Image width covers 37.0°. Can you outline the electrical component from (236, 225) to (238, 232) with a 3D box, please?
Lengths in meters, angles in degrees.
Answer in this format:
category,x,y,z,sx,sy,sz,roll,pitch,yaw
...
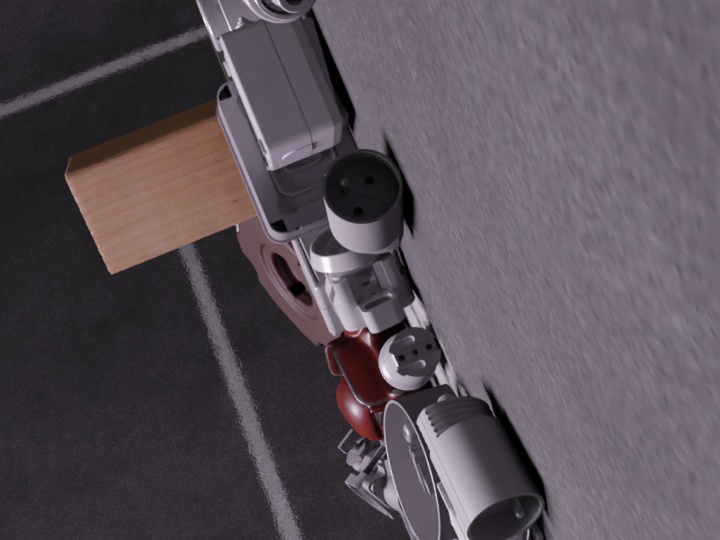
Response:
category,x,y,z,sx,sy,sz,roll,pitch,yaw
electrical component,-0.104,-0.109,1.180,0.079,0.063,0.121,-25,64,47

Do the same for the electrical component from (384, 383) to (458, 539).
category,x,y,z,sx,sy,sz,roll,pitch,yaw
electrical component,0.051,0.126,0.700,0.099,0.064,0.099,157,90,-86

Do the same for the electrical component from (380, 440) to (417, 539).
category,x,y,z,sx,sy,sz,roll,pitch,yaw
electrical component,0.064,0.201,0.947,0.150,0.062,0.089,-125,13,-71

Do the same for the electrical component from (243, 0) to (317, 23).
category,x,y,z,sx,sy,sz,roll,pitch,yaw
electrical component,-0.041,-0.150,0.560,0.062,0.043,0.043,-122,10,-59

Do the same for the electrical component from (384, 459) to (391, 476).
category,x,y,z,sx,sy,sz,roll,pitch,yaw
electrical component,0.053,0.136,0.787,0.055,0.066,0.048,-12,-93,-78

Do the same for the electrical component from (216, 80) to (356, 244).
category,x,y,z,sx,sy,sz,roll,pitch,yaw
electrical component,-0.047,-0.083,0.750,0.057,0.078,0.113,138,110,-83

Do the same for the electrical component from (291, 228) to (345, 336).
category,x,y,z,sx,sy,sz,roll,pitch,yaw
electrical component,-0.010,-0.001,0.821,0.096,0.062,0.061,-117,6,-47

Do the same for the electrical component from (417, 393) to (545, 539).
category,x,y,z,sx,sy,sz,roll,pitch,yaw
electrical component,0.061,0.099,0.572,0.043,0.043,0.081,72,174,-48

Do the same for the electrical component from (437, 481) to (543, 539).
category,x,y,z,sx,sy,sz,roll,pitch,yaw
electrical component,0.077,0.140,0.607,0.063,0.042,0.081,77,169,-48

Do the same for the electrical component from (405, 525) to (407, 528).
category,x,y,z,sx,sy,sz,roll,pitch,yaw
electrical component,0.089,0.268,0.984,0.096,0.061,0.061,-123,11,-68

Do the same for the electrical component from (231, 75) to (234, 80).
category,x,y,z,sx,sy,sz,roll,pitch,yaw
electrical component,-0.086,-0.170,0.972,0.080,0.051,0.080,158,90,-86

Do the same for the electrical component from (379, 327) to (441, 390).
category,x,y,z,sx,sy,sz,roll,pitch,yaw
electrical component,0.035,0.060,0.736,0.046,0.040,0.040,111,136,-75

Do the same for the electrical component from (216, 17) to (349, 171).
category,x,y,z,sx,sy,sz,roll,pitch,yaw
electrical component,-0.049,-0.122,0.689,0.061,0.061,0.096,113,135,-84

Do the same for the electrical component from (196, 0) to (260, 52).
category,x,y,z,sx,sy,sz,roll,pitch,yaw
electrical component,-0.083,-0.187,0.776,0.108,0.060,0.108,158,90,-86

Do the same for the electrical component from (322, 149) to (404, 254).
category,x,y,z,sx,sy,sz,roll,pitch,yaw
electrical component,0.003,-0.033,0.612,0.081,0.043,0.043,81,166,-73

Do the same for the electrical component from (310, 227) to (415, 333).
category,x,y,z,sx,sy,sz,roll,pitch,yaw
electrical component,0.000,0.000,0.736,0.078,0.058,0.057,-124,10,-63
